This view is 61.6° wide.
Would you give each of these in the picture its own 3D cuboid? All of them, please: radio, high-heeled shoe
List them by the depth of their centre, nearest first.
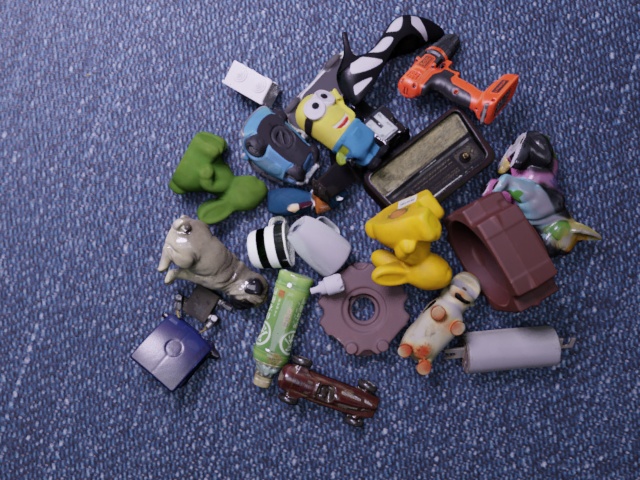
[{"bbox_3d":[0.143,-0.334,1.014,0.249,0.086,0.145,-12,83,-17],"label":"high-heeled shoe"},{"bbox_3d":[0.207,-0.132,1.024,0.229,0.073,0.131,-38,86,0],"label":"radio"}]

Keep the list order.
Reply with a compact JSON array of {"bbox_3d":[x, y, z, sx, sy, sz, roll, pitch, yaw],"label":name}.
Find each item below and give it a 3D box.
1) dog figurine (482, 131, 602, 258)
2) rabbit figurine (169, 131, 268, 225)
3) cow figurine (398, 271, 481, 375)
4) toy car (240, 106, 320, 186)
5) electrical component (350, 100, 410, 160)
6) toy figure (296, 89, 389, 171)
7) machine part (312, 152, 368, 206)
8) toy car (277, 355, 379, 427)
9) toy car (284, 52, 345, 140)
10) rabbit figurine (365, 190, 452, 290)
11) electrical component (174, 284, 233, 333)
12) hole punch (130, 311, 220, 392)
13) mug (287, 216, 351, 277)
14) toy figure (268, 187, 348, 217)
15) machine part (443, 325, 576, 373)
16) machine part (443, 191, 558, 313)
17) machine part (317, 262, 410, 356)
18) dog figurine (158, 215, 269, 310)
[{"bbox_3d":[0.427,-0.076,1.004,0.219,0.108,0.191,33,85,-1],"label":"dog figurine"},{"bbox_3d":[-0.187,-0.103,1.015,0.170,0.121,0.159,30,91,-12],"label":"rabbit figurine"},{"bbox_3d":[0.228,0.142,0.996,0.085,0.127,0.195,36,102,3],"label":"cow figurine"},{"bbox_3d":[-0.084,-0.165,1.019,0.161,0.103,0.109,39,57,-14],"label":"toy car"},{"bbox_3d":[0.109,-0.219,1.042,0.075,0.047,0.119,-46,70,-3],"label":"electrical component"},{"bbox_3d":[0.035,-0.193,0.977,0.180,0.089,0.082,38,44,-5],"label":"toy figure"},{"bbox_3d":[0.034,-0.123,1.017,0.084,0.039,0.139,34,52,10],"label":"machine part"},{"bbox_3d":[0.018,0.284,1.001,0.202,0.053,0.089,24,85,-10],"label":"toy car"},{"bbox_3d":[0.007,-0.281,1.048,0.073,0.056,0.201,42,90,-4],"label":"toy car"},{"bbox_3d":[0.163,0.024,0.944,0.162,0.122,0.173,-28,112,16],"label":"rabbit figurine"},{"bbox_3d":[-0.229,0.129,1.033,0.102,0.045,0.078,36,89,3],"label":"electrical component"},{"bbox_3d":[-0.277,0.211,1.011,0.142,0.092,0.116,38,84,6],"label":"hole punch"},{"bbox_3d":[-0.002,-0.003,1.006,0.107,0.081,0.109,39,52,-22],"label":"mug"},{"bbox_3d":[-0.023,-0.077,1.031,0.154,0.057,0.064,-3,63,-6],"label":"toy figure"},{"bbox_3d":[0.351,0.203,1.000,0.243,0.079,0.079,-6,87,0],"label":"machine part"},{"bbox_3d":[0.314,0.022,0.949,0.087,0.201,0.201,-29,86,-3],"label":"machine part"},{"bbox_3d":[0.082,0.131,1.021,0.179,0.056,0.179,0,85,1],"label":"machine part"},{"bbox_3d":[-0.179,0.042,0.977,0.191,0.172,0.121,19,66,4],"label":"dog figurine"}]
